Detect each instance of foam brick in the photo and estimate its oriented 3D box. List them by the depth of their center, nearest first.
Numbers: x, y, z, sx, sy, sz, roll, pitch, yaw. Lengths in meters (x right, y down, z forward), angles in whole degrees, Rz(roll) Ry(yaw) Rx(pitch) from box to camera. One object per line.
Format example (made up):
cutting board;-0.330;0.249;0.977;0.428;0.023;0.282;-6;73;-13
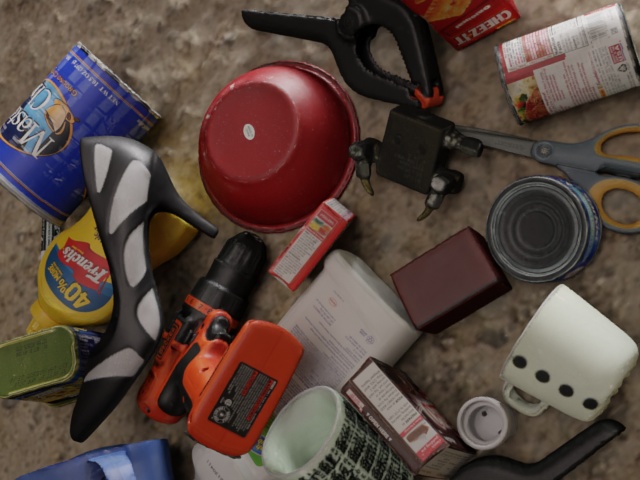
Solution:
foam brick;0.106;0.034;0.860;0.078;0.053;0.051;-33;70;14

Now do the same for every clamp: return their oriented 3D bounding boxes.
clamp;0.162;0.212;0.812;0.172;0.039;0.120;-20;68;26
clamp;0.025;-0.186;0.930;0.165;0.036;0.210;-43;76;36

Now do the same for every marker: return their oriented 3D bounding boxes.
marker;-0.263;-0.007;1.045;0.020;0.020;0.121;-4;79;23

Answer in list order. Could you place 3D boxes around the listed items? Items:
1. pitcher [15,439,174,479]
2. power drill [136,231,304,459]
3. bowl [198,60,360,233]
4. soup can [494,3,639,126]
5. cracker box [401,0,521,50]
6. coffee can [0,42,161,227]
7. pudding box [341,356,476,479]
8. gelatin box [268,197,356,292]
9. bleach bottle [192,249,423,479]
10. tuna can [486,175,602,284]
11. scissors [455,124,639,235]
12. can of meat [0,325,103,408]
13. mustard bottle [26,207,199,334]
pitcher;-0.161;0.293;0.884;0.145;0.149;0.243;-21;76;18
power drill;-0.077;0.085;0.876;0.184;0.057;0.188;-62;21;-2
bowl;-0.049;-0.089;0.947;0.162;0.055;0.162;-4;79;23
soup can;0.196;-0.138;0.841;0.102;0.068;0.068;-17;74;19
cracker box;0.069;-0.259;0.837;0.072;0.213;0.164;-27;71;20
coffee can;-0.232;-0.097;0.990;0.140;0.102;0.103;-47;66;0
pudding box;0.070;0.139;0.824;0.039;0.113;0.090;-46;67;5
gelatin box;-0.006;0.001;0.893;0.030;0.089;0.073;39;99;1
bleach bottle;-0.032;0.131;0.897;0.251;0.068;0.103;-48;68;12
tuna can;0.174;-0.008;0.837;0.086;0.033;0.086;1;92;31
scissors;0.188;-0.052;0.858;0.202;0.016;0.096;0;81;24
can of meat;-0.240;0.116;0.979;0.102;0.083;0.057;-18;73;19
mustard bottle;-0.206;0.023;0.993;0.192;0.058;0.096;-46;74;10
